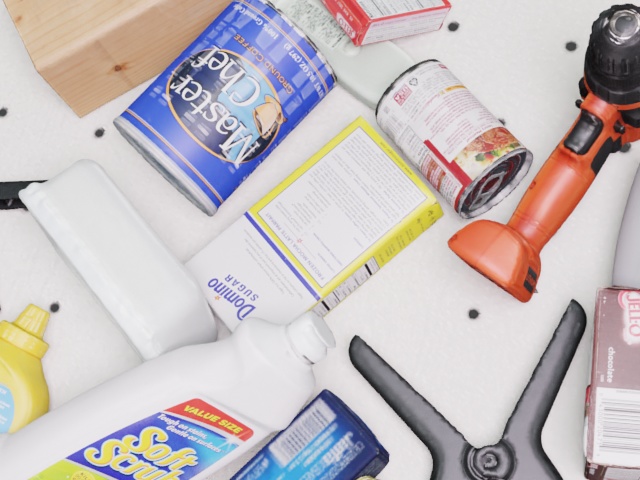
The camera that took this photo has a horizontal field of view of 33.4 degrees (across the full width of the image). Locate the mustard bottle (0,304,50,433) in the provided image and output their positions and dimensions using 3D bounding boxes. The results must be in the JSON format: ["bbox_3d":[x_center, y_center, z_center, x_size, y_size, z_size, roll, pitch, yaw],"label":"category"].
[{"bbox_3d":[-0.255,0.134,0.786,0.096,0.058,0.191,24,78,21],"label":"mustard bottle"}]

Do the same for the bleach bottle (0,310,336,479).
[{"bbox_3d":[-0.103,0.118,0.706,0.251,0.102,0.068,-34,25,16],"label":"bleach bottle"}]

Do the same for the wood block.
[{"bbox_3d":[-0.136,-0.199,0.859,0.206,0.090,0.090,-29,68,1],"label":"wood block"}]

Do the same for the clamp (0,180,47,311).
[{"bbox_3d":[-0.279,-0.031,0.859,0.172,0.039,0.120,39,81,22],"label":"clamp"}]

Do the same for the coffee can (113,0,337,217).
[{"bbox_3d":[-0.071,-0.102,0.804,0.103,0.102,0.140,41,83,21],"label":"coffee can"}]

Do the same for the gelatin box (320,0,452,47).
[{"bbox_3d":[0.046,-0.190,0.827,0.089,0.030,0.073,-19,63,-33],"label":"gelatin box"}]

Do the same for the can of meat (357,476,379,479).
[{"bbox_3d":[0.031,0.218,0.681,0.084,0.057,0.102,40,91,33],"label":"can of meat"}]

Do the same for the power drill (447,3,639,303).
[{"bbox_3d":[0.162,-0.052,0.703,0.057,0.184,0.187,38,92,21],"label":"power drill"}]

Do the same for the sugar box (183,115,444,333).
[{"bbox_3d":[-0.005,0.001,0.785,0.176,0.048,0.093,-40,68,0],"label":"sugar box"}]

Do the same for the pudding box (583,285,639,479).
[{"bbox_3d":[0.191,0.095,0.685,0.039,0.090,0.113,5,72,15],"label":"pudding box"}]

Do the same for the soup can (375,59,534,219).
[{"bbox_3d":[0.096,-0.074,0.777,0.068,0.068,0.102,-38,67,-3],"label":"soup can"}]

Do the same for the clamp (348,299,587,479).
[{"bbox_3d":[0.121,0.142,0.712,0.164,0.036,0.210,-17,71,5],"label":"clamp"}]
